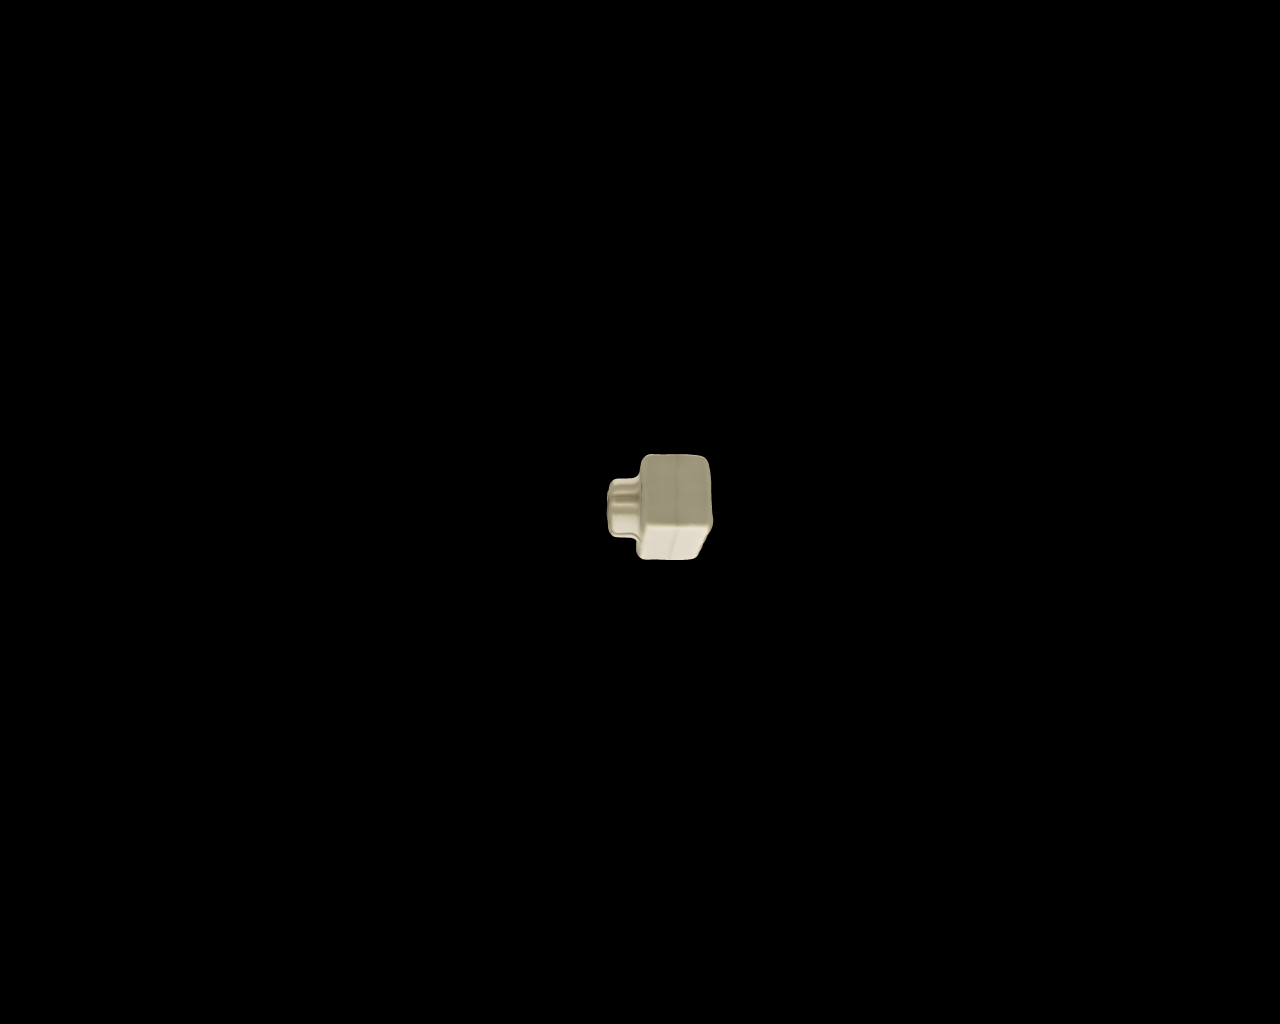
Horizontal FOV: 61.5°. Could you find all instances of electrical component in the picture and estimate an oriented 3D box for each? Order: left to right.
[{"bbox_3d":[0.001,-0.003,0.650,0.077,0.047,0.065,1,-19,-3],"label":"electrical component"}]
